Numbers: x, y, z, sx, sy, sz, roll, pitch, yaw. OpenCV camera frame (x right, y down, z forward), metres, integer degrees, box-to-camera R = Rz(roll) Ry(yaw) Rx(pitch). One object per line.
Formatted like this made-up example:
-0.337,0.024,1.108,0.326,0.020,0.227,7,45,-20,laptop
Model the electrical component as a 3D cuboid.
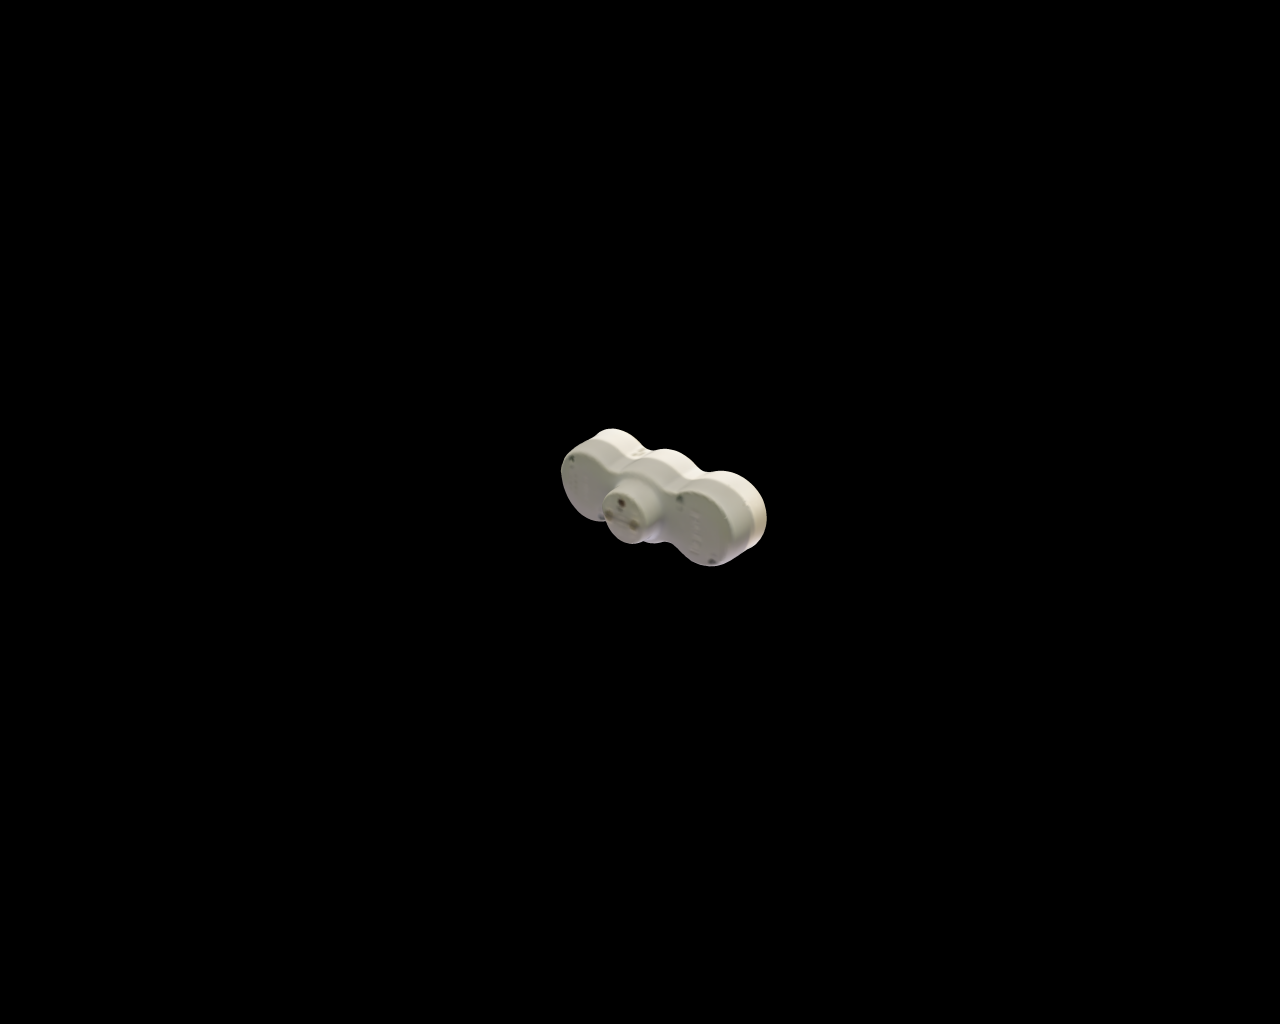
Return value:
0.001,-0.003,0.650,0.138,0.052,0.074,22,37,34,electrical component
